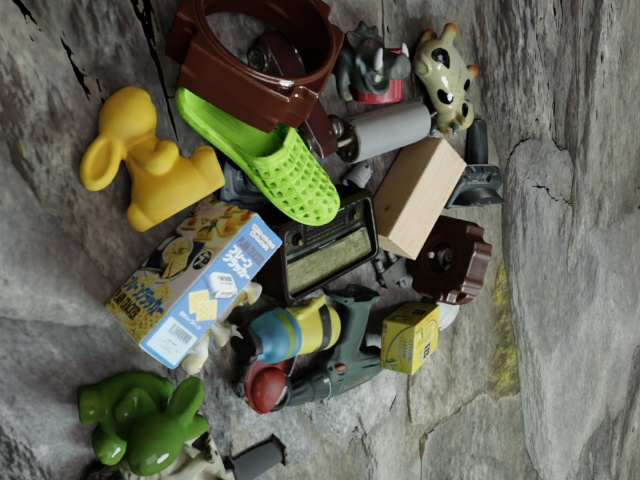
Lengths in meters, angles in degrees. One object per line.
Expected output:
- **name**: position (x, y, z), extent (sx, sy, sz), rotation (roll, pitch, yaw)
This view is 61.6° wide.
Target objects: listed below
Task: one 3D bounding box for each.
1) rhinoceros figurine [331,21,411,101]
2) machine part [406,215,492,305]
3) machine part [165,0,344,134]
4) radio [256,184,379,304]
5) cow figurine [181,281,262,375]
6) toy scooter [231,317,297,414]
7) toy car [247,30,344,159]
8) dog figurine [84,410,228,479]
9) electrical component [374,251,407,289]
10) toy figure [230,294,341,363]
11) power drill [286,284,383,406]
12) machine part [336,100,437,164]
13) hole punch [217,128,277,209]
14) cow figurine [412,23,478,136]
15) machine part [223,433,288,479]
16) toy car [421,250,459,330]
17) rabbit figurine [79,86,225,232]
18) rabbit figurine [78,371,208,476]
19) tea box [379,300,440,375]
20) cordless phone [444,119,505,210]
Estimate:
- **rhinoceros figurine**: position (0.055, -0.271, 0.803), extent (0.073, 0.191, 0.112), rotation (-21, 132, -35)
- **machine part**: position (0.242, 0.037, 1.032), extent (0.056, 0.180, 0.179), rotation (14, 93, -35)
- **machine part**: position (-0.079, -0.257, 0.698), extent (0.201, 0.087, 0.201), rotation (27, 58, -12)
- **radio**: position (-0.002, -0.003, 0.875), extent (0.229, 0.073, 0.131), rotation (-26, 118, -42)
- **cow figurine**: position (-0.172, 0.113, 0.803), extent (0.098, 0.068, 0.167), rotation (39, 74, -13)
- **toy scooter**: position (-0.093, 0.191, 0.882), extent (0.135, 0.075, 0.184), rotation (27, 82, -38)
- **toy car**: position (-0.036, -0.216, 0.811), extent (0.089, 0.053, 0.202), rotation (-40, 108, -39)
- **dog figurine**: position (-0.243, 0.374, 0.818), extent (0.191, 0.121, 0.172), rotation (-23, 113, -14)
- **electrical component**: position (0.139, 0.065, 1.052), extent (0.063, 0.021, 0.093), rotation (-38, 122, -23)
- **toy figure**: position (-0.047, 0.143, 0.823), extent (0.180, 0.082, 0.089), rotation (-16, 92, -46)
- **power drill**: position (0.033, 0.187, 0.971), extent (0.232, 0.086, 0.207), rotation (-1, 99, -38)
- **machine part**: position (0.107, -0.189, 0.929), extent (0.243, 0.079, 0.079), rotation (-24, 115, -31)
- **hole punch**: position (-0.095, -0.108, 0.806), extent (0.142, 0.092, 0.116), rotation (3, 69, -37)
- **cow figurine**: position (0.233, -0.279, 0.994), extent (0.127, 0.086, 0.194), rotation (-55, 129, -19)
- **machine part**: position (-0.121, 0.400, 0.940), extent (0.139, 0.039, 0.084), rotation (-26, 107, -27)
- **toy car**: position (0.279, 0.098, 1.143), extent (0.073, 0.056, 0.201), rotation (32, 82, -37)
- **rabbit figurine**: position (-0.231, -0.107, 0.697), extent (0.162, 0.122, 0.173), rotation (-29, 104, -17)
- **rabbit figurine**: position (-0.232, 0.259, 0.736), extent (0.159, 0.170, 0.121), rotation (-14, 110, -32)
- **tea box**: position (0.177, 0.183, 1.038), extent (0.169, 0.068, 0.098), rotation (-19, 112, -62)
- **cordless phone**: position (0.305, -0.157, 1.095), extent (0.146, 0.089, 0.184), rotation (-6, 94, -34)
